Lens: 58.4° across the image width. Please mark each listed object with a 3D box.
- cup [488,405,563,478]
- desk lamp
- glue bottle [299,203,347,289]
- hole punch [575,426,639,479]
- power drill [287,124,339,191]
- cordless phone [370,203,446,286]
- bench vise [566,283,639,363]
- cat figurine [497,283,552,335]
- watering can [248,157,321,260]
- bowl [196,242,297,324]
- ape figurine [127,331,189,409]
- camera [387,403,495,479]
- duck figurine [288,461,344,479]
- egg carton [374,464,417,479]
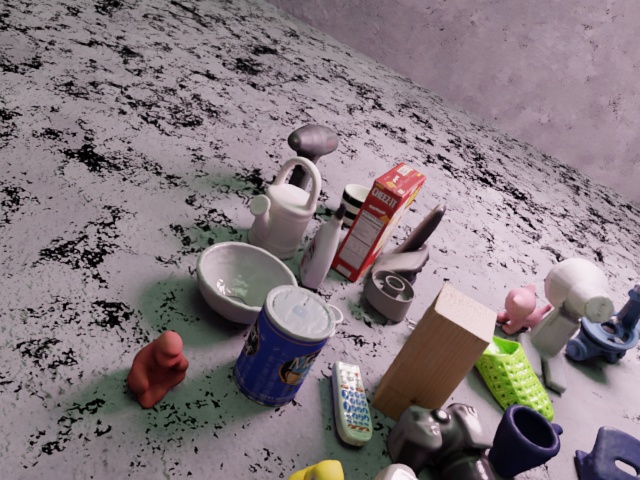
[{"bbox_3d":[0.312,0.316,0.880,0.118,0.095,0.091,6,36,-32],"label":"cup"},{"bbox_3d":[0.500,0.160,1.153,0.118,0.213,0.203,27,30,0],"label":"desk lamp"},{"bbox_3d":[0.010,0.004,1.048,0.037,0.173,0.078,14,32,-21],"label":"glue bottle"},{"bbox_3d":[0.486,0.376,0.929,0.108,0.091,0.101,27,30,1],"label":"hole punch"},{"bbox_3d":[-0.039,-0.156,1.223,0.075,0.208,0.230,32,30,9],"label":"power drill"},{"bbox_3d":[0.188,0.010,1.168,0.094,0.185,0.148,30,30,6],"label":"cordless phone"},{"bbox_3d":[0.655,0.170,1.253,0.208,0.219,0.121,-12,48,-48],"label":"bench vise"},{"bbox_3d":[0.438,0.146,1.221,0.128,0.117,0.067,14,32,-21],"label":"cat figurine"},{"bbox_3d":[-0.061,-0.063,1.075,0.101,0.194,0.173,29,30,4],"label":"watering can"},{"bbox_3d":[-0.124,0.081,0.921,0.168,0.074,0.167,20,30,-12],"label":"bowl"},{"bbox_3d":[-0.201,0.155,0.727,0.078,0.092,0.076,5,36,-32],"label":"ape figurine"},{"bbox_3d":[0.187,0.303,0.795,0.143,0.101,0.136,13,32,-22],"label":"camera"},{"bbox_3d":[0.001,0.294,0.677,0.077,0.086,0.105,34,31,13],"label":"duck figurine"},{"bbox_3d":[0.095,0.344,0.689,0.107,0.069,0.151,33,30,11],"label":"egg carton"}]
